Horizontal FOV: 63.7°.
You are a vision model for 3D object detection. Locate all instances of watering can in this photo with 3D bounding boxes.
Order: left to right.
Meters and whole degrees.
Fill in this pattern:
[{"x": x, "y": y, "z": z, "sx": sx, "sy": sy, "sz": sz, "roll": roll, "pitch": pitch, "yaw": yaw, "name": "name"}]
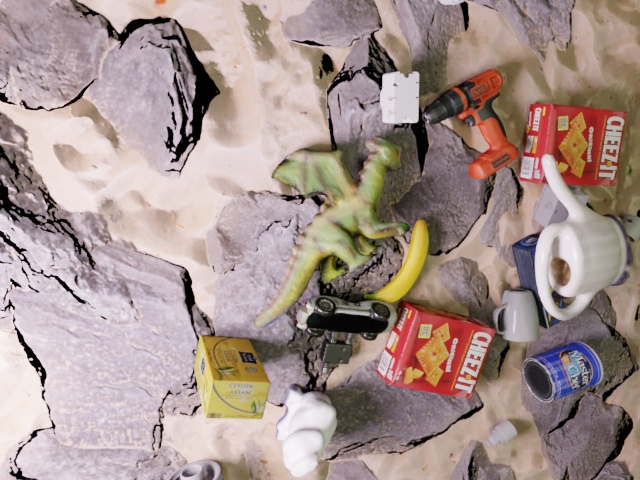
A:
[{"x": 0.531, "y": -0.009, "z": 1.050, "sx": 0.225, "sy": 0.104, "sz": 0.345, "roll": -8, "pitch": 101, "yaw": -23, "name": "watering can"}]

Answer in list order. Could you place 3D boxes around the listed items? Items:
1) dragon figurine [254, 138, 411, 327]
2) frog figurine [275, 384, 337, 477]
[{"x": 0.003, "y": -0.047, "z": 0.932, "sx": 0.413, "sy": 0.121, "sz": 0.242, "roll": -33, "pitch": 93, "yaw": -13, "name": "dragon figurine"}, {"x": -0.016, "y": 0.362, "z": 0.954, "sx": 0.121, "sy": 0.161, "sz": 0.137, "roll": 33, "pitch": 89, "yaw": -24, "name": "frog figurine"}]
